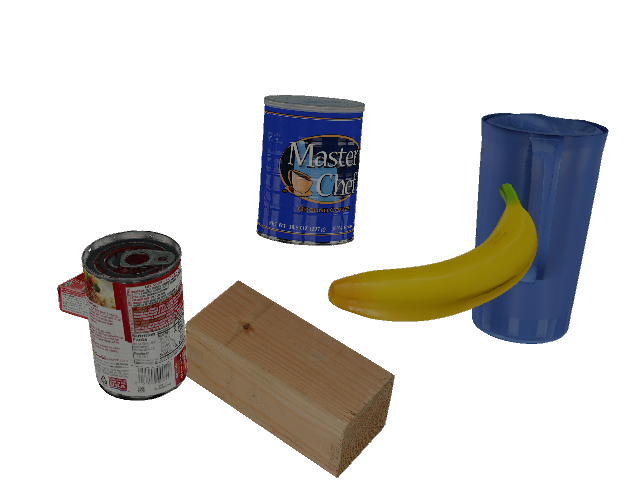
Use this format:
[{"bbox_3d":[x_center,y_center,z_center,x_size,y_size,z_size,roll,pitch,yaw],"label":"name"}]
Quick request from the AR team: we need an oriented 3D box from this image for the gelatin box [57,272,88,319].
[{"bbox_3d":[-0.190,0.051,1.005,0.089,0.030,0.073,14,24,23],"label":"gelatin box"}]

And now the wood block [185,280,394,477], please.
[{"bbox_3d":[-0.035,0.142,1.121,0.206,0.090,0.090,30,48,24],"label":"wood block"}]

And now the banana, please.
[{"bbox_3d":[0.094,0.020,0.747,0.197,0.037,0.070,-27,49,-37],"label":"banana"}]

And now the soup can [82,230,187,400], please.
[{"bbox_3d":[-0.129,0.053,0.755,0.068,0.102,0.068,0,29,0],"label":"soup can"}]

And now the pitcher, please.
[{"bbox_3d":[0.229,-0.013,1.159,0.148,0.243,0.145,-8,20,-35],"label":"pitcher"}]

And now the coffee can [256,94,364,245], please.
[{"bbox_3d":[-0.011,-0.074,1.095,0.103,0.140,0.103,4,12,-1],"label":"coffee can"}]
